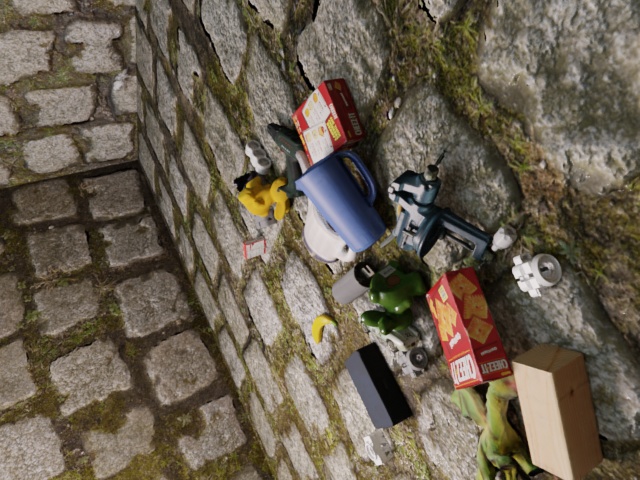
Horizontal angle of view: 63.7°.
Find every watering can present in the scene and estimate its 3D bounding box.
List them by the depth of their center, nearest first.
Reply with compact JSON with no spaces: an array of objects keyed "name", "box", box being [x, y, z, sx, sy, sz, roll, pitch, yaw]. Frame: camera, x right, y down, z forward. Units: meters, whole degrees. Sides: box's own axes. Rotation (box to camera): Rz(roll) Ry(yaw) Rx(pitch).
[{"name":"watering can","box":[0.005,-0.075,1.481,0.353,0.105,0.219,60,151,23]}]

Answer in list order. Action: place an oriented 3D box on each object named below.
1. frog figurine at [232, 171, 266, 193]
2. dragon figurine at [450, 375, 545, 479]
[{"name":"frog figurine","box":[-0.239,-0.176,1.916,0.138,0.124,0.157,22,162,48]},{"name":"dragon figurine","box":[0.365,0.431,1.148,0.248,0.122,0.400,-109,23,-43]}]
